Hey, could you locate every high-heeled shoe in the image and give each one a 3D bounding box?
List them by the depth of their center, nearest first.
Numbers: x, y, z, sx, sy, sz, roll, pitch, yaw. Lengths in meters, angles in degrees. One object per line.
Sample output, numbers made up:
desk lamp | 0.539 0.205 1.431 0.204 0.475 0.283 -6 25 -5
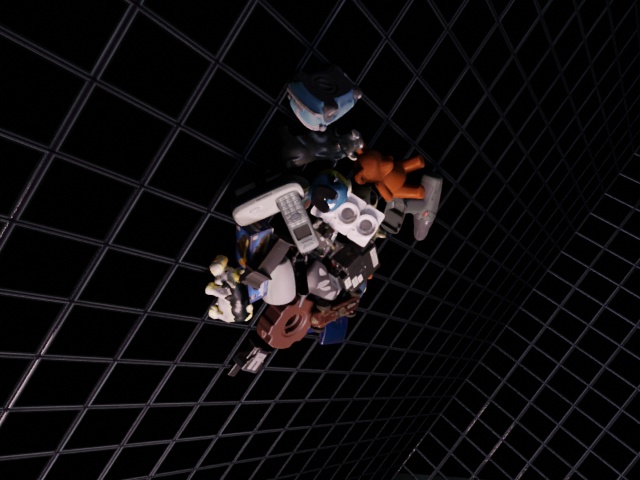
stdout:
high-heeled shoe | 0.010 0.086 1.378 0.249 0.086 0.145 -28 142 -62

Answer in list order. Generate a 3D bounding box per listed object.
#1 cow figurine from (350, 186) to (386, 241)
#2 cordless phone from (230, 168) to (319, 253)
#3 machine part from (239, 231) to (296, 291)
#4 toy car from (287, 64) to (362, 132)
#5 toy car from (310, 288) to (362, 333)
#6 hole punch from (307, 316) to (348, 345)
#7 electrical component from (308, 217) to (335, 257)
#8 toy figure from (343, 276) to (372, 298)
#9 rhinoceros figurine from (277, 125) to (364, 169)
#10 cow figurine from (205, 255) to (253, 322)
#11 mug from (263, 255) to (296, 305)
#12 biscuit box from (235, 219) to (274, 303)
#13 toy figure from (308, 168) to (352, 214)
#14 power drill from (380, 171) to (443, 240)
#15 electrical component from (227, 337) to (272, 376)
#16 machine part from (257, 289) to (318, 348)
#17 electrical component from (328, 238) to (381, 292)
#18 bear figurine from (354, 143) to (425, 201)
cow figurine | 0.111 -0.052 1.387 0.127 0.086 0.194 -27 134 -29
cordless phone | -0.088 -0.039 1.090 0.147 0.089 0.184 -25 119 -2
machine part | -0.112 0.045 1.147 0.139 0.039 0.084 -50 143 -2
toy car | 0.001 -0.271 1.057 0.162 0.109 0.103 -36 168 -40
toy car | 0.051 0.190 1.471 0.202 0.053 0.089 -14 125 -46
hole punch | 0.027 0.237 1.551 0.142 0.092 0.115 6 113 -47
electrical component | -0.004 -0.004 1.258 0.102 0.078 0.045 -33 -157 51
toy figure | 0.116 0.110 1.561 0.064 0.058 0.154 9 110 -58
rhinoceros figurine | 0.001 -0.196 1.103 0.190 0.112 0.073 -15 129 -30
cow figurine | -0.192 0.110 1.165 0.068 0.098 0.167 -58 159 -45
mug | -0.094 0.083 1.285 0.109 0.081 0.107 -48 146 -50
biscuit box | -0.150 0.046 1.196 0.059 0.063 0.202 -22 136 -34
toy figure | 0.019 -0.108 1.127 0.082 0.089 0.180 -31 -176 17
power drill | 0.267 -0.077 1.540 0.207 0.086 0.231 -12 129 -37
electrical component | -0.191 0.319 1.414 0.119 0.048 0.074 -51 145 -3
machine part | -0.082 0.210 1.430 0.179 0.056 0.179 -28 139 -28
electrical component | 0.082 0.063 1.334 0.134 0.058 0.114 -41 142 -19
bear figurine | 0.167 -0.171 1.306 0.195 0.132 0.120 27 62 -59
